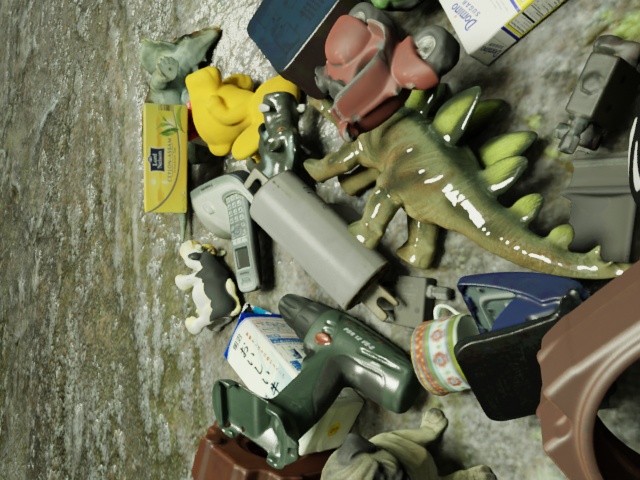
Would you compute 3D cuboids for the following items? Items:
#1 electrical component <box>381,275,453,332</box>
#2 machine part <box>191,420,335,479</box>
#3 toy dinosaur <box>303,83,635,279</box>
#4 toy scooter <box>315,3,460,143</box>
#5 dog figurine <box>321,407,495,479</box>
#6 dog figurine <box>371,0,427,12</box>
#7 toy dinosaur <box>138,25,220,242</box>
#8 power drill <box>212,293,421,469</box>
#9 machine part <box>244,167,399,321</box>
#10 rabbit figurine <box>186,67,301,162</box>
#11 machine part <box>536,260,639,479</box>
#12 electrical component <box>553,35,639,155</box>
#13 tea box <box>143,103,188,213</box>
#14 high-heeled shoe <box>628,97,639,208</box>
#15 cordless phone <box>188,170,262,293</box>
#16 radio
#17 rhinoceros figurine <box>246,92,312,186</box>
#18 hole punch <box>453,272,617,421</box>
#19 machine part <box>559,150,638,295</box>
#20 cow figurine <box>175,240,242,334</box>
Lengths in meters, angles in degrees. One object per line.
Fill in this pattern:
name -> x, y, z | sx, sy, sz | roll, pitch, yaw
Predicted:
electrical component -> 0.107, 0.073, 0.613 | 0.094, 0.021, 0.063 | 1, 84, 45
machine part -> -0.062, 0.272, 0.652 | 0.180, 0.179, 0.056 | 11, 88, 46
toy dinosaur -> 0.114, -0.073, 0.570 | 0.472, 0.105, 0.198 | 50, 118, 40
toy scooter -> 0.047, -0.170, 0.559 | 0.135, 0.075, 0.184 | -51, 40, 6
dog figurine -> 0.052, 0.253, 0.519 | 0.121, 0.190, 0.172 | 35, 110, 44
dog figurine -> 0.135, -0.321, 0.533 | 0.191, 0.108, 0.219 | -55, 27, 6
toy dinosaur -> -0.280, -0.213, 1.004 | 0.192, 0.131, 0.404 | 23, 105, 58
power drill -> -0.020, 0.148, 0.609 | 0.232, 0.207, 0.085 | 22, 117, 34
machine part -> -0.001, -0.002, 0.634 | 0.243, 0.079, 0.079 | 45, 117, 17
rabbit figurine -> -0.109, -0.196, 0.823 | 0.173, 0.122, 0.162 | -6, 81, 26
machine part -> 0.260, 0.108, 0.335 | 0.201, 0.087, 0.201 | 43, 119, 4
electrical component -> 0.238, -0.124, 0.465 | 0.045, 0.078, 0.102 | 35, 118, 44
tea box -> -0.251, -0.133, 0.869 | 0.098, 0.068, 0.169 | -145, 58, -67
high-heeled shoe -> 0.270, -0.133, 0.390 | 0.086, 0.145, 0.248 | 2, 86, 46
cordless phone -> -0.134, -0.005, 0.837 | 0.147, 0.088, 0.184 | -16, 76, 43
radio -> -0.018, -0.289, 0.724 | 0.131, 0.073, 0.230 | -51, 36, 17
rhinoceros figurine -> -0.057, -0.107, 0.744 | 0.112, 0.073, 0.190 | -177, 85, -72
hole punch -> 0.183, 0.084, 0.465 | 0.116, 0.142, 0.092 | -18, 29, 21
machine part -> 0.251, -0.011, 0.469 | 0.084, 0.039, 0.138 | 8, 88, 42
cow figurine -> -0.183, 0.062, 0.883 | 0.098, 0.068, 0.167 | -34, 63, 31
